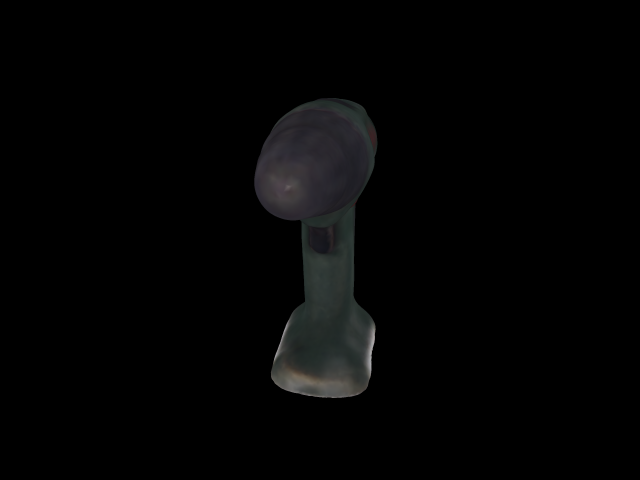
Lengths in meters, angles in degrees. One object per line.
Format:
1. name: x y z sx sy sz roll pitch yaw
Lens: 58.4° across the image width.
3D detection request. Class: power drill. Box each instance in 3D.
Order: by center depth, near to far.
1. power drill: 0.004 0.001 0.400 0.075 0.208 0.229 4 30 7
